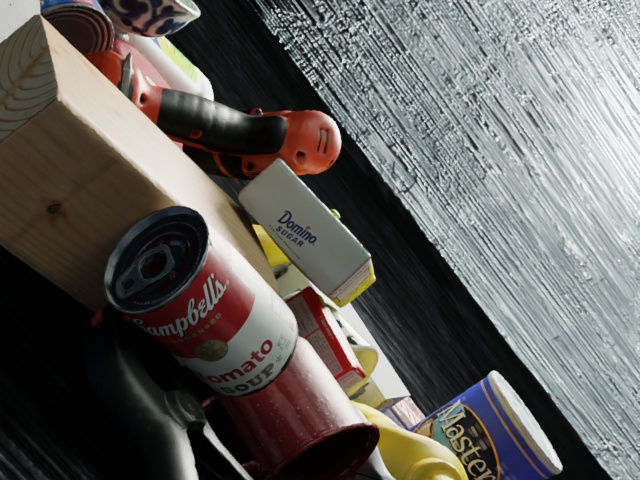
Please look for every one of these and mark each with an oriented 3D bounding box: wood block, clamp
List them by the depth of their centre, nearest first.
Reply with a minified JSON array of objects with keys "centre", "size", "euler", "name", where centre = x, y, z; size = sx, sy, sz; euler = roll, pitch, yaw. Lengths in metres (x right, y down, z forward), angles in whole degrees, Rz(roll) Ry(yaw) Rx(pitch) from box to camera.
[{"centre":[-0.082,0.103,0.566],"size":[0.171,0.039,0.120],"euler":[50,3,16],"name":"clamp"},{"centre":[-0.125,-0.020,0.637],"size":[0.206,0.091,0.090],"euler":[46,13,-43],"name":"wood block"}]

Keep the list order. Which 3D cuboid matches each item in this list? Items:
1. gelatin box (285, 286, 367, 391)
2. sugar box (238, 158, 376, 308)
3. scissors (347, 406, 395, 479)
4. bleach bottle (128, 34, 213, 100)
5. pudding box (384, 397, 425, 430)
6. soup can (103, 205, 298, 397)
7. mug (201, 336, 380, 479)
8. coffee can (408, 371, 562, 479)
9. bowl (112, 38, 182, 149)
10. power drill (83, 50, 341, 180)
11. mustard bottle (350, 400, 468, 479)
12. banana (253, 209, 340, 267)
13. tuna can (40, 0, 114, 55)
[{"centre":[-0.023,0.088,0.753],"size":[0.073,0.089,0.030],"euler":[60,8,31],"name":"gelatin box"},{"centre":[-0.005,0.001,0.773],"size":[0.093,0.048,0.176],"euler":[47,1,8],"name":"sugar box"},{"centre":[0.043,0.145,0.680],"size":[0.016,0.202,0.096],"euler":[0,75,-27],"name":"scissors"},{"centre":[-0.206,-0.209,0.999],"size":[0.250,0.068,0.102],"euler":[47,11,-25],"name":"bleach bottle"},{"centre":[0.070,0.173,1.056],"size":[0.113,0.039,0.090],"euler":[50,11,-23],"name":"pudding box"},{"centre":[-0.065,0.037,0.602],"size":[0.102,0.068,0.068],"euler":[50,10,-44],"name":"soup can"},{"centre":[-0.032,0.115,0.664],"size":[0.117,0.093,0.081],"euler":[-10,52,-38],"name":"mug"},{"centre":[0.124,0.196,0.934],"size":[0.103,0.140,0.103],"euler":[52,10,-13],"name":"coffee can"},{"centre":[-0.162,-0.118,0.906],"size":[0.162,0.055,0.162],"euler":[51,10,-14],"name":"bowl"},{"centre":[-0.104,-0.084,0.784],"size":[0.187,0.057,0.185],"euler":[10,-6,-37],"name":"power drill"},{"centre":[0.059,0.166,0.776],"size":[0.096,0.058,0.192],"euler":[41,-9,-10],"name":"mustard bottle"},{"centre":[-0.079,-0.013,0.866],"size":[0.197,0.070,0.037],"euler":[12,10,-34],"name":"banana"},{"centre":[-0.192,-0.145,0.759],"size":[0.034,0.086,0.086],"euler":[57,10,25],"name":"tuna can"}]
